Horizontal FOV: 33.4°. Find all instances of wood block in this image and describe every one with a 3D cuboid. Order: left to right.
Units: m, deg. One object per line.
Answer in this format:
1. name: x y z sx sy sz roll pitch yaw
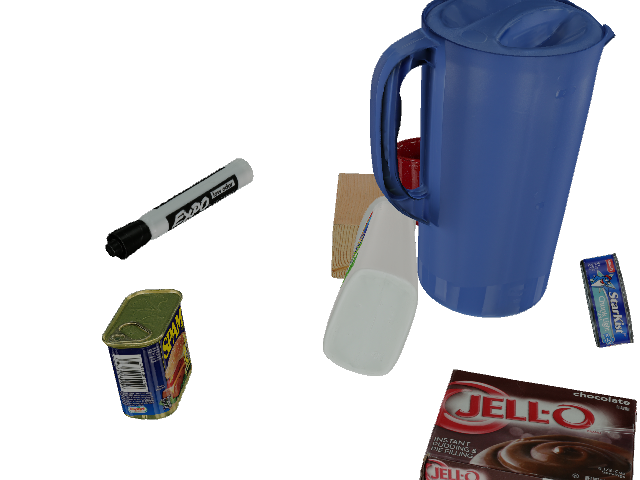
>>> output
1. wood block: 0.067 -0.025 1.638 0.091 0.090 0.206 3 25 2

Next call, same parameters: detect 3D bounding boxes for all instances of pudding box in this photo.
1. pudding box: 0.121 0.119 0.611 0.113 0.039 0.090 10 29 13

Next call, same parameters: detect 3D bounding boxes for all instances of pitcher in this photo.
1. pitcher: 0.126 -0.062 0.826 0.149 0.243 0.144 15 35 20

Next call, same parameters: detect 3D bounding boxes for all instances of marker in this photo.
1. marker: -0.092 -0.021 0.698 0.020 0.020 0.120 0 27 47

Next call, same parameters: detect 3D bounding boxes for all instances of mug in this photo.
1. mug: 0.136 -0.069 1.215 0.117 0.081 0.093 -20 27 -36

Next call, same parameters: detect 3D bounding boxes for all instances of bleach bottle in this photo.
1. bleach bottle: 0.055 0.025 1.011 0.068 0.103 0.250 19 21 -1

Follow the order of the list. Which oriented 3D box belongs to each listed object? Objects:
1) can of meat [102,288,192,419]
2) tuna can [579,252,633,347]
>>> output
1. can of meat: -0.157 0.106 0.994 0.057 0.084 0.102 -3 25 9
2. tuna can: 0.268 0.056 0.999 0.034 0.086 0.086 -11 -2 12
